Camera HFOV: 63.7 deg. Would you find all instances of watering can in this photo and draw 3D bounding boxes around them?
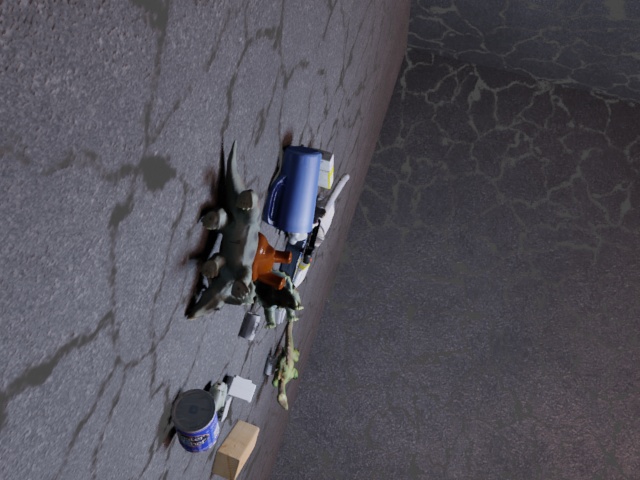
[{"bbox_3d":[0.006,-0.101,2.011,0.340,0.104,0.230,-53,-169,50],"label":"watering can"}]

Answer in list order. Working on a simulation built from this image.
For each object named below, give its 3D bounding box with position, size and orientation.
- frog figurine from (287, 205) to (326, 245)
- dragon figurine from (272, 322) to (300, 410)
[{"bbox_3d":[-0.073,-0.064,1.809,0.157,0.121,0.141,-33,-150,40],"label":"frog figurine"},{"bbox_3d":[-0.147,0.523,2.250,0.239,0.122,0.416,101,-9,-72],"label":"dragon figurine"}]
